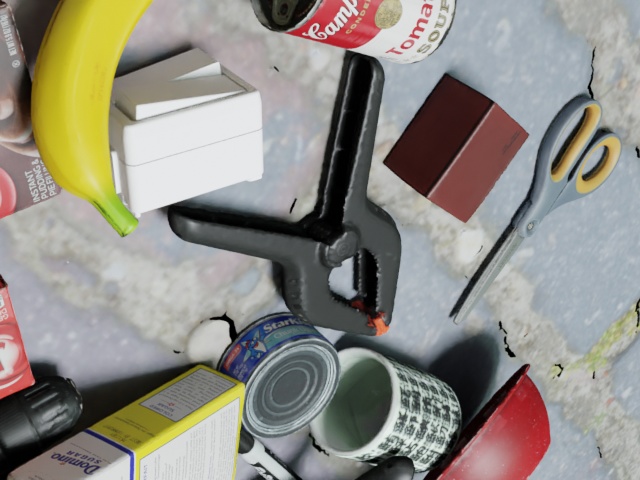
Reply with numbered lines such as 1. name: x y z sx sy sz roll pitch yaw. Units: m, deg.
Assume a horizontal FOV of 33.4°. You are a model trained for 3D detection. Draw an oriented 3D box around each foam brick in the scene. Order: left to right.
1. foam brick: 0.093 -0.061 0.726 0.052 0.051 0.078 31 97 -46

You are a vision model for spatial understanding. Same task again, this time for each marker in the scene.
1. marker: -0.040 0.166 0.793 0.020 0.020 0.121 -44 135 -7

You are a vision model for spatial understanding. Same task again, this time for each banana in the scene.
1. banana: -0.097 -0.102 0.527 0.069 0.037 0.198 23 74 -26

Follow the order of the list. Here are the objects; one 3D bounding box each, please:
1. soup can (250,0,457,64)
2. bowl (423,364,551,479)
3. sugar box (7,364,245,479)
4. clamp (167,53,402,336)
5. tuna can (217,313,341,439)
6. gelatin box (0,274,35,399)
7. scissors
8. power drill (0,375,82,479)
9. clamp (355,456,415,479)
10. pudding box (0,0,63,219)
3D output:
1. soup can: 0.020 -0.141 0.606 0.102 0.069 0.068 6 113 -41
2. bowl: 0.134 0.177 0.855 0.162 0.055 0.162 -48 171 -11
3. sugar box: -0.117 0.152 0.657 0.175 0.048 0.093 -23 127 -53
4. clamp: -0.005 0.001 0.700 0.164 0.036 0.210 -35 134 -17
5. tuna can: -0.028 0.096 0.746 0.086 0.034 0.086 -19 128 -28
6. gelatin box: -0.208 0.064 0.585 0.089 0.030 0.073 -23 130 -25
7. scissors: 0.179 -0.017 0.848 0.096 0.016 0.202 9 112 -41
8. power drill: -0.211 0.184 0.646 0.184 0.057 0.187 -28 130 -23
9. clamp: 0.006 0.207 0.786 0.171 0.039 0.120 -10 126 3
10. pudding box: -0.184 -0.056 0.520 0.089 0.039 0.113 -26 131 -23
